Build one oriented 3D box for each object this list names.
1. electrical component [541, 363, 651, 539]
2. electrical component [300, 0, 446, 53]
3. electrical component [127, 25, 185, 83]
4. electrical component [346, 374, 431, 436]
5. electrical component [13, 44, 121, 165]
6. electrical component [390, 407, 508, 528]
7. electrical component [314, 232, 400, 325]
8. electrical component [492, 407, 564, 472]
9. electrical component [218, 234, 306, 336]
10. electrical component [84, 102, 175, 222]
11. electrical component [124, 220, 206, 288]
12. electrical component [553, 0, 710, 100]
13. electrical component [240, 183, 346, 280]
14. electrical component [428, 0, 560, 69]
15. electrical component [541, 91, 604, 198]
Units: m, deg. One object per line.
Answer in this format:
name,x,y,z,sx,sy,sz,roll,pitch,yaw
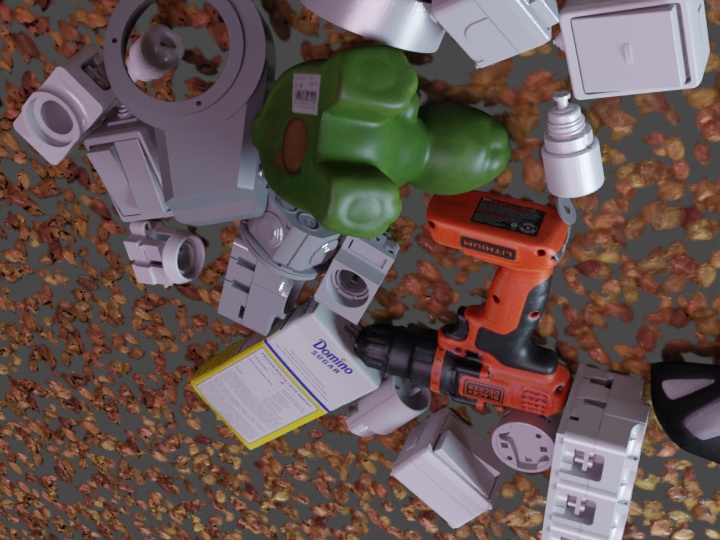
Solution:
electrical component,0.194,0.166,0.882,0.062,0.089,0.150,13,128,17
electrical component,0.014,-0.180,0.714,0.099,0.099,0.064,32,125,1
electrical component,-0.167,-0.165,0.849,0.061,0.035,0.035,-31,107,40
electrical component,0.021,0.124,0.963,0.043,0.043,0.081,43,130,-9
electrical component,-0.241,-0.134,0.892,0.050,0.055,0.089,45,130,-10
electrical component,0.088,0.179,0.959,0.096,0.061,0.061,41,130,-7
electrical component,0.000,0.000,0.870,0.042,0.063,0.081,32,131,2
electrical component,0.144,0.135,0.911,0.055,0.047,0.055,13,128,17
electrical component,-0.080,0.006,0.921,0.056,0.050,0.089,25,131,7
electrical component,-0.181,-0.092,0.891,0.062,0.061,0.096,-5,121,28
electrical component,-0.171,-0.013,0.954,0.055,0.048,0.066,7,126,30
electrical component,0.168,-0.148,0.685,0.096,0.061,0.061,-2,123,27
electrical component,-0.051,-0.035,0.859,0.080,0.080,0.051,35,126,-2
electrical component,0.087,-0.188,0.678,0.061,0.096,0.062,-16,145,33
electrical component,0.147,-0.087,0.753,0.040,0.040,0.078,-1,123,26
